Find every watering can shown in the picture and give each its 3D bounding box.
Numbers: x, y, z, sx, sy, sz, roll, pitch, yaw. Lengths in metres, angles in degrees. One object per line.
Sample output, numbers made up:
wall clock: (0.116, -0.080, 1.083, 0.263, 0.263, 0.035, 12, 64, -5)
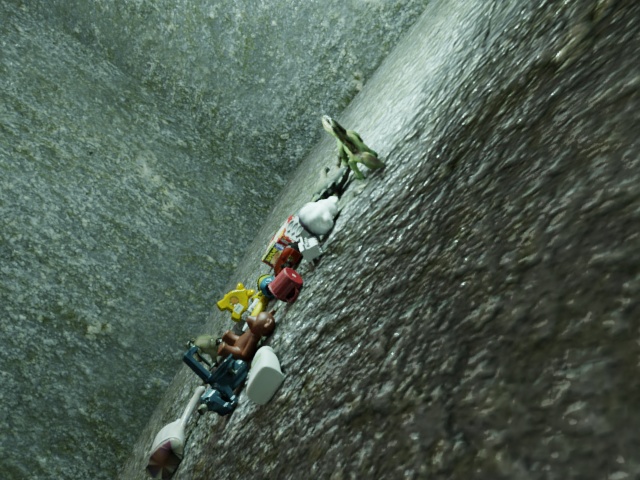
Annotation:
watering can: (-0.524, 0.707, 1.854, 0.349, 0.103, 0.224, -58, 11, -4)

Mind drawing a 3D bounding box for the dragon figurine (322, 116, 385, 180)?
dragon figurine: (0.083, -0.352, 1.753, 0.122, 0.416, 0.239, -42, -29, 1)

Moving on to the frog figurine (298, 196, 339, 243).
frog figurine: (0.006, -0.092, 1.819, 0.159, 0.121, 0.140, -47, 44, 5)
